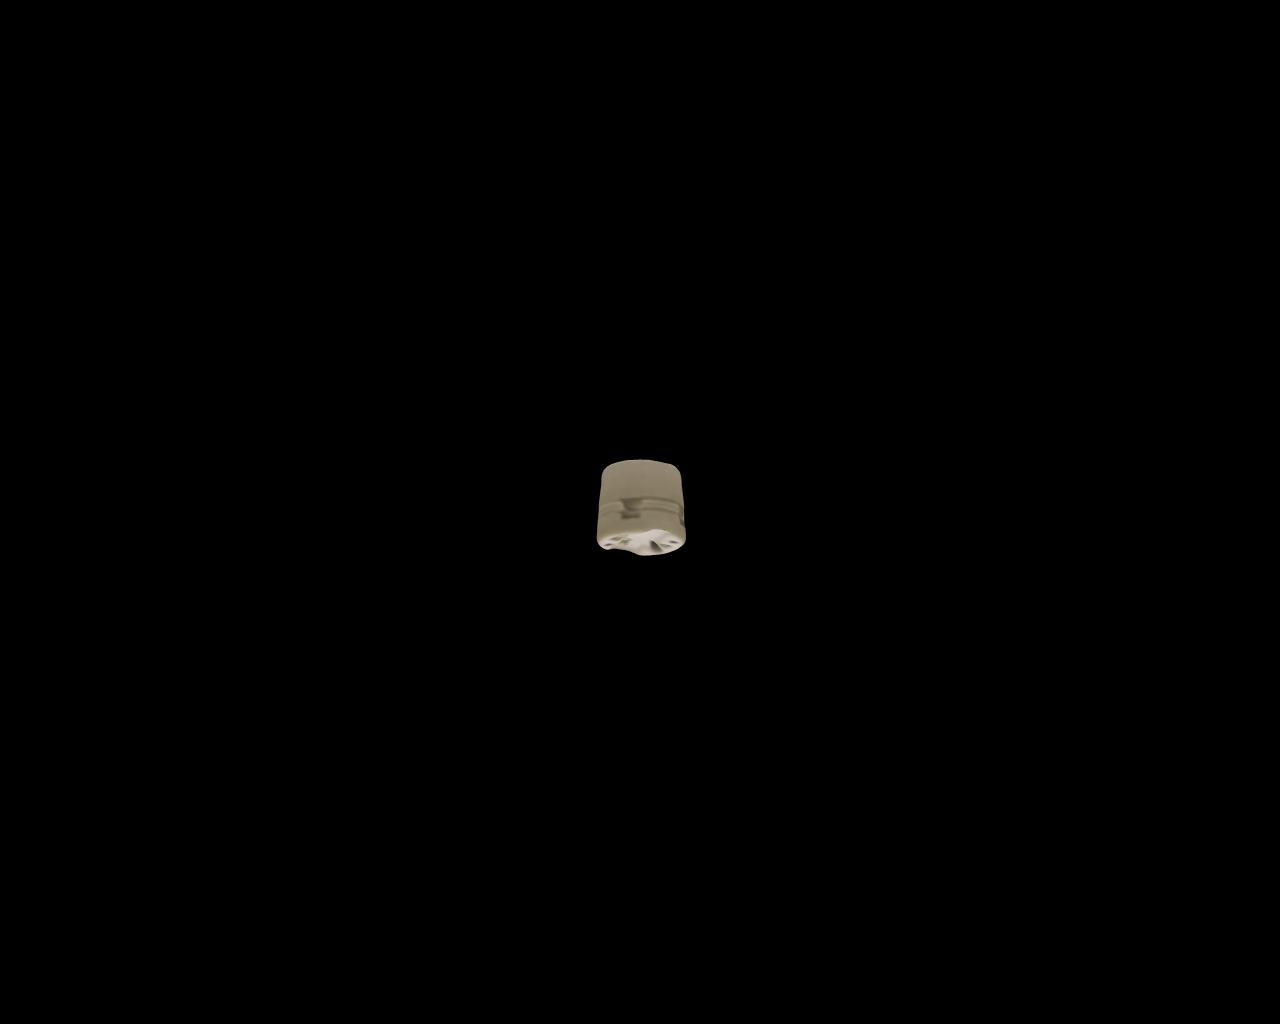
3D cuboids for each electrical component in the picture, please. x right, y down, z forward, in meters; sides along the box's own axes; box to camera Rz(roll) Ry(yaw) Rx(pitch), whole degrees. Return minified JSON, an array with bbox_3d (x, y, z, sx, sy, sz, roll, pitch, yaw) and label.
[{"bbox_3d":[0.001,-0.003,0.650,0.055,0.047,0.055,0,-18,0],"label":"electrical component"}]
